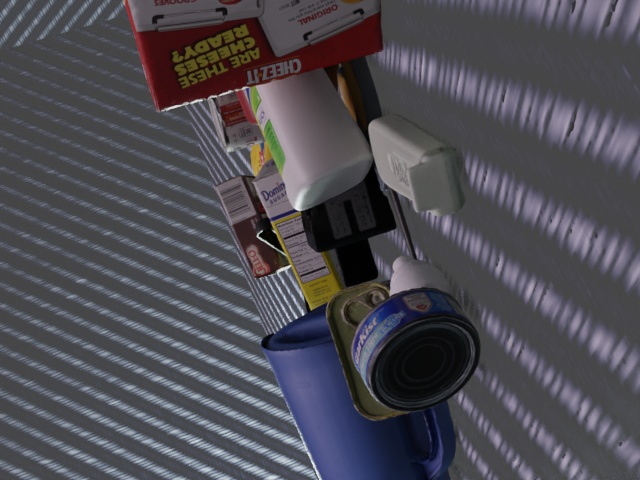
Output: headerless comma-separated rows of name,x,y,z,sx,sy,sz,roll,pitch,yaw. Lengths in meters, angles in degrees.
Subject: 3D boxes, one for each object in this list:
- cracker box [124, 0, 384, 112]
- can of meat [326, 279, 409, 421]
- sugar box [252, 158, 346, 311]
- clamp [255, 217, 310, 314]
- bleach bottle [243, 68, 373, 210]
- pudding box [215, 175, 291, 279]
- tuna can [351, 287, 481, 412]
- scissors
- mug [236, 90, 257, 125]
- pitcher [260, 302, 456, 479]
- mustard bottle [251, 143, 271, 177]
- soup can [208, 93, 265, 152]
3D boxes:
cracker box,-0.052,-0.198,0.665,0.214,0.164,0.072,82,170,-50
can of meat,0.055,0.081,0.834,0.083,0.058,0.102,-8,-101,-68
sugar box,-0.007,0.001,1.060,0.176,0.048,0.093,64,-165,-13
clamp,-0.019,0.014,1.158,0.210,0.036,0.164,-84,-29,-63
bleach bottle,-0.045,-0.152,0.821,0.251,0.068,0.102,63,172,8
pudding box,-0.069,-0.015,1.180,0.090,0.039,0.113,-10,-101,-81
tuna can,0.067,0.077,0.738,0.034,0.086,0.086,-120,14,-52
scissors,0.047,-0.058,0.838,0.096,0.016,0.202,-134,27,-77
mug,-0.037,-0.160,0.979,0.081,0.093,0.117,69,-157,-14
pitcher,0.053,0.177,0.971,0.149,0.145,0.243,-83,-27,-79
mustard bottle,-0.039,-0.083,1.225,0.192,0.058,0.096,-155,49,-79
soup can,-0.054,-0.132,1.057,0.068,0.102,0.068,162,90,-82
